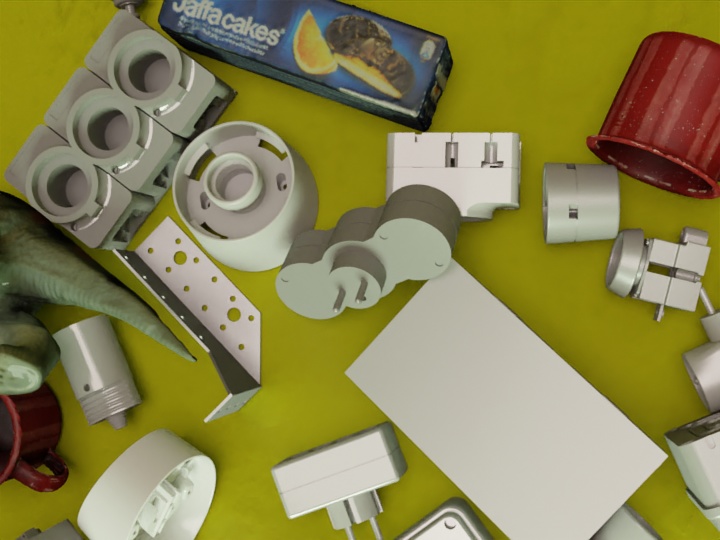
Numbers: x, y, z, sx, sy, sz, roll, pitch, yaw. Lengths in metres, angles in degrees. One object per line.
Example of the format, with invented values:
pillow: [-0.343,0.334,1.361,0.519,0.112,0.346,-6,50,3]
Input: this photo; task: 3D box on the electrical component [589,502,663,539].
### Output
electrical component: [0.170,0.188,0.721,0.045,0.045,0.055,44,96,8]

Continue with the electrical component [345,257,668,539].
electrical component: [0.097,0.095,0.716,0.186,0.060,0.105,44,96,17]

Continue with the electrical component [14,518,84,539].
electrical component: [-0.268,0.254,0.735,0.060,0.105,0.186,50,116,10]

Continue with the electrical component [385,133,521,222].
electrical component: [0.065,-0.063,0.743,0.089,0.050,0.055,1,88,10]

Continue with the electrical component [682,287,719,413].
electrical component: [0.251,0.043,0.712,0.077,0.044,0.079,-25,85,8]

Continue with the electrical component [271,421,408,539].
electrical component: [-0.007,0.157,0.751,0.083,0.047,0.075,-21,85,8]

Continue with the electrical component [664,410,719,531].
electrical component: [0.242,0.119,0.677,0.078,0.113,0.057,-24,82,8]

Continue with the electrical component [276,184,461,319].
electrical component: [0.000,0.000,0.715,0.138,0.073,0.052,-23,120,34]

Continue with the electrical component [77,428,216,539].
electrical component: [-0.146,0.163,0.751,0.064,0.099,0.099,38,95,15]

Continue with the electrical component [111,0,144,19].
electrical component: [-0.175,-0.222,0.793,0.040,0.040,0.078,-12,87,9]

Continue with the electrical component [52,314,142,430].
electrical component: [-0.190,0.078,0.786,0.043,0.043,0.081,-24,85,8]

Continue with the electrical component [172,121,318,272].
electrical component: [-0.083,-0.055,0.773,0.099,0.064,0.099,-3,74,12]

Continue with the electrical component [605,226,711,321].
electrical component: [0.198,0.000,0.722,0.055,0.048,0.066,14,91,2]

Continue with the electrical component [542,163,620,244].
electrical component: [0.149,-0.046,0.727,0.047,0.055,0.055,-1,88,6]

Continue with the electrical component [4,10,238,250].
electrical component: [-0.174,-0.099,0.779,0.089,0.062,0.150,37,95,9]

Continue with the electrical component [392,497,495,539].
electrical component: [0.069,0.222,0.731,0.078,0.057,0.113,-38,83,7]
